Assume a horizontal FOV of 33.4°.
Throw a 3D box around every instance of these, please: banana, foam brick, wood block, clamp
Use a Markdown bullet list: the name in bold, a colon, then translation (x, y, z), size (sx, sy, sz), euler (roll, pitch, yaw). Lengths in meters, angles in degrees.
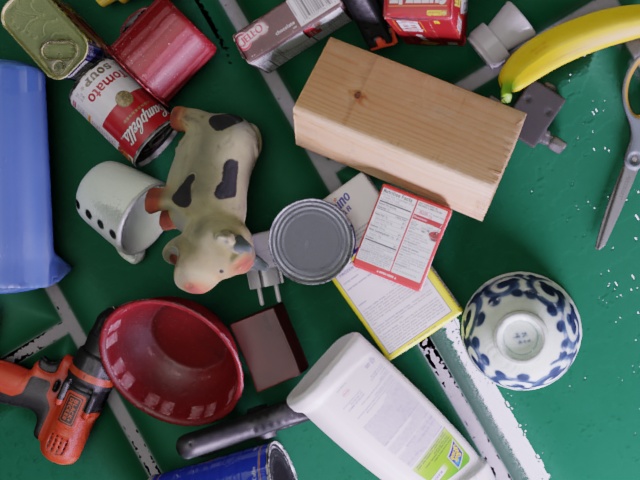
- **banana**: translation (0.251, -0.188, 1.046), size (0.197, 0.037, 0.070), euler (-27, 45, -4)
- **foam brick**: translation (-0.052, 0.112, 1.121), size (0.053, 0.051, 0.078), euler (-22, 88, 10)
- **wood block**: translation (0.086, -0.109, 1.054), size (0.206, 0.090, 0.090), euler (23, 73, 9)
- **clamp**: translation (0.029, -0.290, 1.050), size (0.036, 0.164, 0.210), euler (-11, 100, 26)
- **clamp**: translation (-0.067, 0.190, 1.096), size (0.171, 0.120, 0.039), euler (-23, 85, 6)

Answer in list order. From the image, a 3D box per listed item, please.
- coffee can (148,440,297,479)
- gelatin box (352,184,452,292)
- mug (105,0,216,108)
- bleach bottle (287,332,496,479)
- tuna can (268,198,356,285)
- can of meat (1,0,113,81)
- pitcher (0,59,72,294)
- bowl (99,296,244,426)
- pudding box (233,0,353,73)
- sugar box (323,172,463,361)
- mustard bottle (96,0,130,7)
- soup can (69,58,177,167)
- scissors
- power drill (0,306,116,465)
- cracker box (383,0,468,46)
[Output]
- **coffee can**: translation (-0.099, 0.277, 1.109), size (0.140, 0.102, 0.103), euler (-18, 89, 11)
- **gelatin box**: translation (0.082, -0.002, 1.058), size (0.073, 0.030, 0.089), euler (21, 90, 9)
- **mug**: translation (-0.169, -0.206, 1.120), size (0.081, 0.093, 0.117), euler (-45, 51, 4)
- **bleach bottle**: translation (0.089, 0.212, 1.070), size (0.251, 0.068, 0.102), euler (45, 68, -6)
- **tuna can**: translation (-0.007, 0.001, 1.069), size (0.086, 0.033, 0.086), euler (0, 91, 7)
- **can of meat**: translation (-0.276, -0.215, 1.135), size (0.057, 0.084, 0.102), euler (-44, 84, 9)
- **pitcher**: translation (-0.358, -0.064, 1.132), size (0.145, 0.149, 0.243), euler (-1, 88, 30)
- **bowl**: translation (-0.147, 0.116, 1.119), size (0.162, 0.055, 0.162), euler (9, 123, 14)
- **pudding box**: translation (-0.026, -0.217, 1.084), size (0.113, 0.090, 0.039), euler (-29, 88, 10)
- **sugar box**: translation (0.059, 0.027, 1.100), size (0.093, 0.048, 0.176), euler (-35, 82, 9)
- **mustard bottle**: translation (-0.161, -0.311, 1.123), size (0.192, 0.058, 0.096), euler (-36, 91, 10)
- **soup can**: translation (-0.207, -0.136, 1.132), size (0.102, 0.068, 0.068), euler (43, 99, 6)
- **scissors**: translation (0.333, -0.086, 1.058), size (0.096, 0.016, 0.202), euler (6, 93, 11)
- **power drill**: translation (-0.312, 0.130, 1.168), size (0.188, 0.057, 0.184), euler (25, 94, 10)
- **cracker box**: translation (0.105, -0.304, 1.019), size (0.072, 0.164, 0.214), euler (3, 92, 12)
